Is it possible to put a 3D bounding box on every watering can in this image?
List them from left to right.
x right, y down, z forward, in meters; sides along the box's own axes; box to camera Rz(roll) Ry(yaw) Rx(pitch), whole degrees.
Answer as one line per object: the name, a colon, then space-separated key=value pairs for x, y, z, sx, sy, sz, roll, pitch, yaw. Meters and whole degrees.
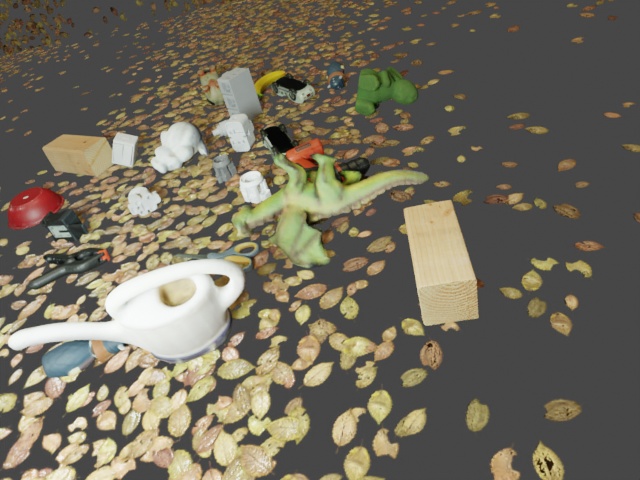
watering can: x=-0.279 y=0.129 z=0.835 sx=0.348 sy=0.219 sz=0.106 roll=-21 pitch=55 yaw=-6

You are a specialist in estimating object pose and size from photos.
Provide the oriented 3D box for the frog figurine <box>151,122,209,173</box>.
frog figurine: x=-0.413 y=-0.265 z=1.462 sx=0.161 sy=0.120 sz=0.139 roll=-28 pitch=56 yaw=-33

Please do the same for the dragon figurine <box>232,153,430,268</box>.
dragon figurine: x=0.003 y=-0.053 z=1.055 sx=0.410 sy=0.120 sz=0.247 roll=5 pitch=68 yaw=19
